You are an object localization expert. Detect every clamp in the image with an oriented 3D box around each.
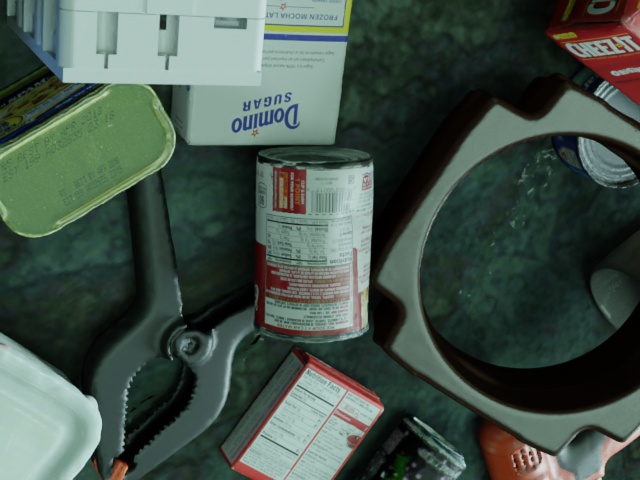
[{"bbox_3d":[-0.074,0.056,0.651,0.164,0.036,0.210,18,97,-29],"label":"clamp"}]

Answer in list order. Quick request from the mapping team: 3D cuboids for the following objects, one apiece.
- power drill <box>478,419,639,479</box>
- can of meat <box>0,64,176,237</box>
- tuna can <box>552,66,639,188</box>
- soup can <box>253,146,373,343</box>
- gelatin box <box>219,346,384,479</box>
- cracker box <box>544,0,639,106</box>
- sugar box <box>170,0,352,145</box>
[{"bbox_3d":[0.220,0.177,0.822,0.187,0.057,0.184,-27,118,-13],"label":"power drill"},{"bbox_3d":[-0.133,-0.053,0.555,0.102,0.084,0.057,-33,120,-11],"label":"can of meat"},{"bbox_3d":[0.202,-0.081,0.729,0.086,0.034,0.086,-9,113,-22],"label":"tuna can"},{"bbox_3d":[-0.004,0.001,0.613,0.068,0.069,0.102,-4,104,-24],"label":"soup can"},{"bbox_3d":[-0.011,0.125,0.711,0.073,0.030,0.089,34,93,-30],"label":"gelatin box"},{"bbox_3d":[0.262,-0.152,0.684,0.213,0.072,0.164,29,78,-31],"label":"cracker box"},{"bbox_3d":[-0.029,-0.141,0.589,0.093,0.048,0.176,-2,115,-24],"label":"sugar box"}]
